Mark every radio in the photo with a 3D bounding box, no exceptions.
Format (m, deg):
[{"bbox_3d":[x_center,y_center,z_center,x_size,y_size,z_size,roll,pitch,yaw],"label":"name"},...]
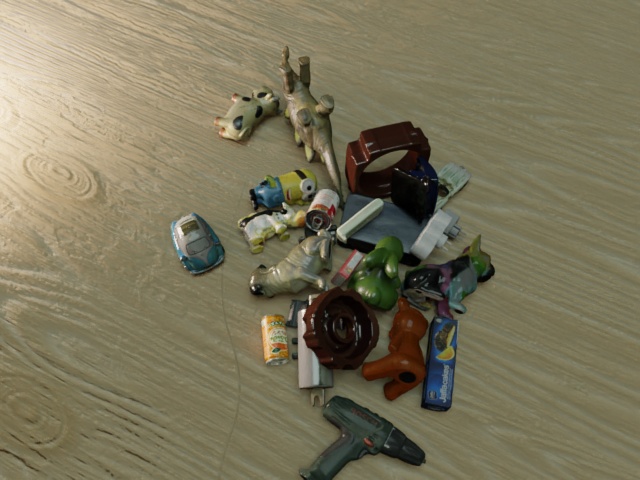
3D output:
[{"bbox_3d":[0.162,-0.025,1.350,0.230,0.073,0.131,15,64,8],"label":"radio"}]

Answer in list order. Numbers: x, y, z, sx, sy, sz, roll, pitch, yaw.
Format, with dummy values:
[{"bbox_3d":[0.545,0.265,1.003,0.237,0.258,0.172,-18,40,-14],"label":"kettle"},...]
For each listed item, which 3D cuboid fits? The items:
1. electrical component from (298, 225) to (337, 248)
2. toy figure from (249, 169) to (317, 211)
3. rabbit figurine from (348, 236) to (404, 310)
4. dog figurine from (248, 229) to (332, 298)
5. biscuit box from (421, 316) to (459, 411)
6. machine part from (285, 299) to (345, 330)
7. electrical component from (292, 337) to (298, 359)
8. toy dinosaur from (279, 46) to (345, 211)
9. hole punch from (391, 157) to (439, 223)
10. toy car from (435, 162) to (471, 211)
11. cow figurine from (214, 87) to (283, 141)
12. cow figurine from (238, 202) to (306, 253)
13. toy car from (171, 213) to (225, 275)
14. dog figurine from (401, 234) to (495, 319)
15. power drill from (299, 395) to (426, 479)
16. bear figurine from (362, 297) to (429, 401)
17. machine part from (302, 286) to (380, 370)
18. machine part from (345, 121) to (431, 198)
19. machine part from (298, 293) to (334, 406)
[{"bbox_3d":[-0.004,-0.005,1.349,0.102,0.045,0.078,-4,65,-4],"label":"electrical component"},{"bbox_3d":[-0.094,-0.134,1.394,0.180,0.082,0.089,-13,66,-6],"label":"toy figure"},{"bbox_3d":[0.136,0.065,1.238,0.121,0.159,0.170,19,85,13],"label":"rabbit figurine"},{"bbox_3d":[-0.071,0.055,1.270,0.191,0.121,0.172,4,62,9],"label":"dog figurine"},{"bbox_3d":[0.269,0.276,1.204,0.059,0.062,0.202,10,63,4],"label":"biscuit box"},{"bbox_3d":[-0.006,0.180,1.260,0.139,0.039,0.084,11,58,6],"label":"machine part"},{"bbox_3d":[-0.018,0.248,1.233,0.094,0.021,0.063,-1,63,-2],"label":"electrical component"},{"bbox_3d":[-0.021,-0.307,1.416,0.105,0.198,0.471,-17,73,-8],"label":"toy dinosaur"},{"bbox_3d":[0.243,-0.126,1.301,0.092,0.142,0.116,-28,49,-30],"label":"hole punch"},{"bbox_3d":[0.320,-0.133,1.417,0.074,0.056,0.202,41,69,17],"label":"toy car"},{"bbox_3d":[-0.190,-0.358,1.503,0.127,0.085,0.195,22,62,16],"label":"cow figurine"},{"bbox_3d":[-0.117,-0.045,1.358,0.167,0.068,0.098,-26,60,-15],"label":"cow figurine"},{"bbox_3d":[-0.305,-0.005,1.311,0.109,0.102,0.162,-25,68,-14],"label":"toy car"},{"bbox_3d":[0.314,0.074,1.284,0.192,0.108,0.219,28,62,6],"label":"dog figurine"},{"bbox_3d":[0.074,0.448,1.103,0.232,0.086,0.207,36,72,17],"label":"power drill"},{"bbox_3d":[0.178,0.236,1.206,0.132,0.120,0.196,-33,29,27],"label":"bear figurine"},{"bbox_3d":[0.043,0.189,1.151,0.179,0.056,0.179,13,67,-34],"label":"machine part"},{"bbox_3d":[0.168,-0.198,1.365,0.201,0.201,0.087,-14,61,-8],"label":"machine part"},{"bbox_3d":[-0.011,0.239,1.180,0.079,0.079,0.243,-2,73,-3],"label":"machine part"}]
